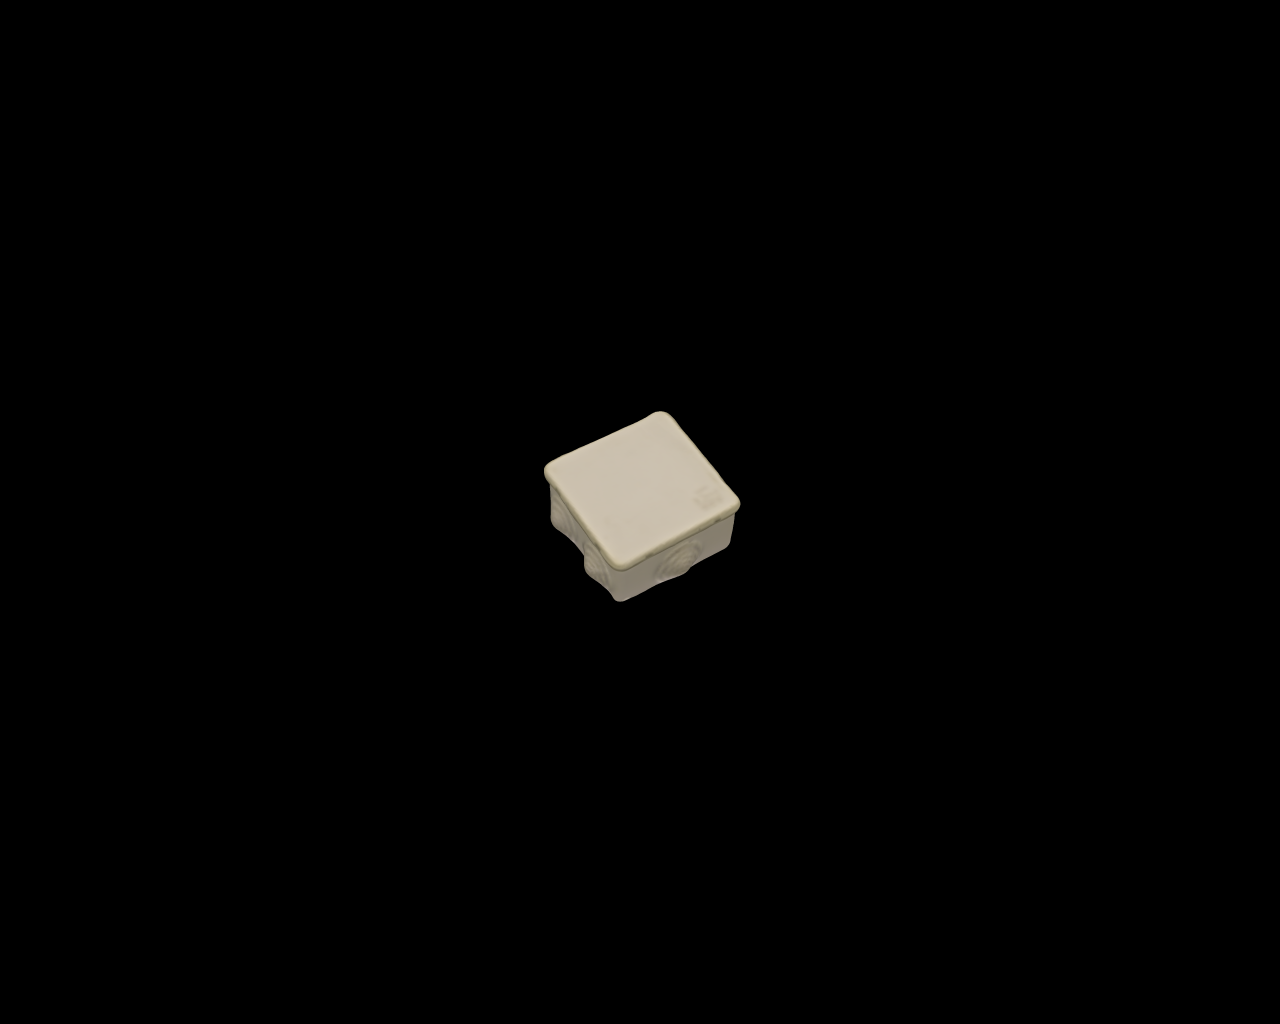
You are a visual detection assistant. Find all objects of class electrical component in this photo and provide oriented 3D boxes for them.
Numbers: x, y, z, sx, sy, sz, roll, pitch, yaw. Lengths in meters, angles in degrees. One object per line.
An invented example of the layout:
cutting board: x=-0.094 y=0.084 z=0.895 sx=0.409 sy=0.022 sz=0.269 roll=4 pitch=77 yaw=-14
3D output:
electrical component: x=0.001 y=-0.003 z=0.650 sx=0.100 sy=0.100 sz=0.048 roll=-27 pitch=-32 yaw=-18
